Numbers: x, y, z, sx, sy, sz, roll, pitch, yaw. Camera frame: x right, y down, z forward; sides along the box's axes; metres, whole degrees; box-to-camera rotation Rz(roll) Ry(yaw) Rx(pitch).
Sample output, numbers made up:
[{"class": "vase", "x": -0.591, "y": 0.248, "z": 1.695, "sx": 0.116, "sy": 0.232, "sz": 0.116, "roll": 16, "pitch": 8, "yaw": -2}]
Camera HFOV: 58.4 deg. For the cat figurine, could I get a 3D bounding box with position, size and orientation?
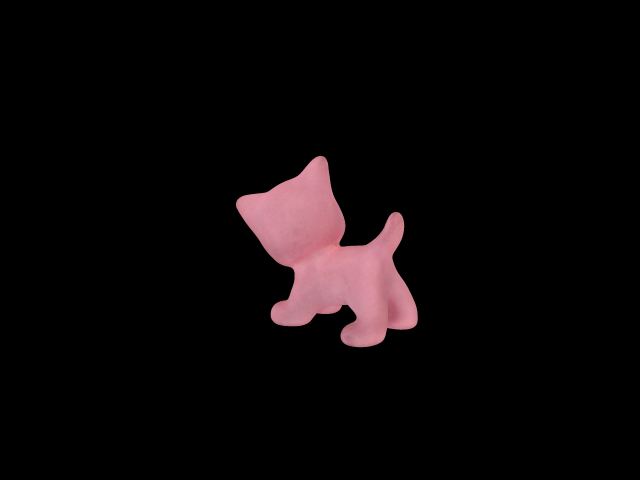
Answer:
[{"class": "cat figurine", "x": 0.004, "y": 0.001, "z": 0.400, "sx": 0.127, "sy": 0.118, "sz": 0.067, "roll": 8, "pitch": 14, "yaw": 35}]
